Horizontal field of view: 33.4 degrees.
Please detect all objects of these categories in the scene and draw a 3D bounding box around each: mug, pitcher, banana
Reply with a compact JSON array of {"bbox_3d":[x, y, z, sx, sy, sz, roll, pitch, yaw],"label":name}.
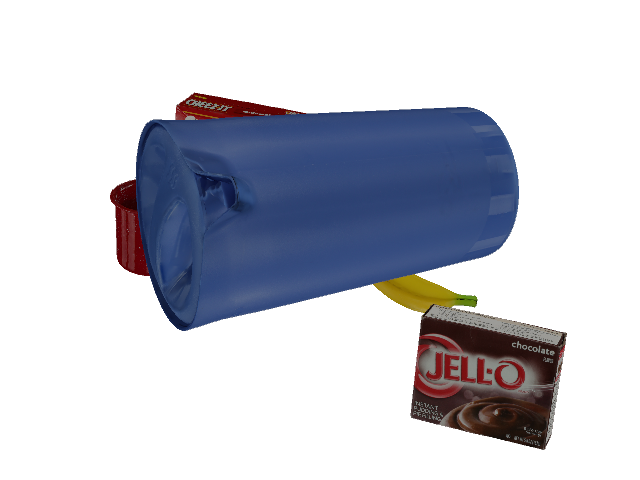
[{"bbox_3d":[-0.190,-0.018,1.179,0.093,0.081,0.117,-14,32,-31],"label":"mug"},{"bbox_3d":[0.001,-0.023,0.722,0.242,0.145,0.149,-9,35,-24],"label":"pitcher"},{"bbox_3d":[0.086,0.038,1.179,0.069,0.037,0.198,3,21,-35],"label":"banana"}]

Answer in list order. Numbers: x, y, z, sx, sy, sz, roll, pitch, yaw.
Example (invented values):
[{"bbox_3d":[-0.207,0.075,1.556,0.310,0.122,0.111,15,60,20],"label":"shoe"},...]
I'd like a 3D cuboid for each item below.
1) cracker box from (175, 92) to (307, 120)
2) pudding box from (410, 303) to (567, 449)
[{"bbox_3d":[-0.112,-0.074,1.424,0.164,0.214,0.072,12,26,13],"label":"cracker box"},{"bbox_3d":[0.132,0.106,0.845,0.114,0.090,0.039,10,21,17],"label":"pudding box"}]
